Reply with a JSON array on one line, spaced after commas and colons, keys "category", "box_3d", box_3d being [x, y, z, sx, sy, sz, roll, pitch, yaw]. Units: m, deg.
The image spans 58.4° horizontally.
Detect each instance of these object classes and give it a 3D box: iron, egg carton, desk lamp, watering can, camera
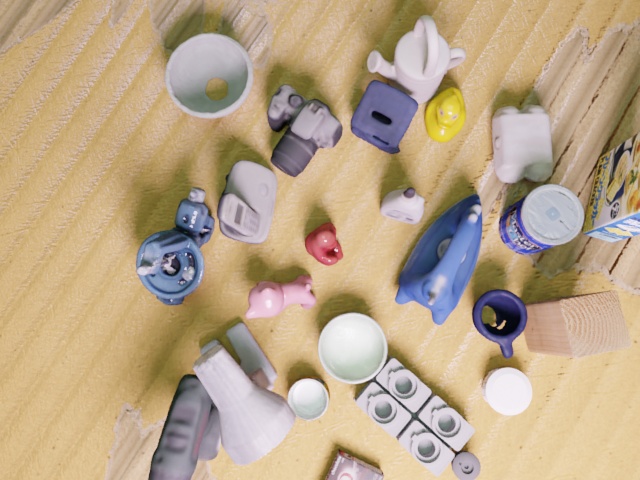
[{"category": "iron", "box_3d": [0.234, 0.015, 1.008, 0.118, 0.141, 0.258, 27, 83, 5]}, {"category": "egg carton", "box_3d": [0.376, -0.179, 1.072, 0.107, 0.069, 0.150, -2, 81, 1]}, {"category": "desk lamp", "box_3d": [-0.132, 0.246, 0.942, 0.118, 0.213, 0.203, -34, 82, -4]}, {"category": "watering can", "box_3d": [0.176, -0.325, 1.034, 0.173, 0.194, 0.101, -30, 82, -3]}, {"category": "camera", "box_3d": [-0.047, -0.199, 1.065, 0.143, 0.101, 0.137, 33, 83, 6]}]

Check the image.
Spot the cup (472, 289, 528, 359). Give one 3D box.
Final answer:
[{"category": "cup", "box_3d": [0.310, 0.148, 1.011, 0.091, 0.095, 0.118, -11, 81, -1]}]

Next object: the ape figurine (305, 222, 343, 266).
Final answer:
[{"category": "ape figurine", "box_3d": [0.010, 0.004, 1.038, 0.076, 0.092, 0.078, 15, 82, 3]}]

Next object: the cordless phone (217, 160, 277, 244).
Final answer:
[{"category": "cordless phone", "box_3d": [-0.134, -0.075, 1.005, 0.094, 0.185, 0.148, 7, 81, 2]}]

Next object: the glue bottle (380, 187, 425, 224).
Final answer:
[{"category": "glue bottle", "box_3d": [0.150, -0.066, 1.006, 0.078, 0.173, 0.037, 18, 82, 4]}]

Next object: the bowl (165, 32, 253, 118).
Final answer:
[{"category": "bowl", "box_3d": [-0.205, -0.302, 1.096, 0.167, 0.075, 0.167, 0, 81, 1]}]

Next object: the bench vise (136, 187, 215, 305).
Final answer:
[{"category": "bench vise", "box_3d": [-0.259, 0.004, 0.977, 0.121, 0.220, 0.207, 0, 81, 1]}]

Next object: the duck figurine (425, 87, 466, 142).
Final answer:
[{"category": "duck figurine", "box_3d": [0.241, -0.244, 1.075, 0.077, 0.086, 0.105, 19, 82, 4]}]

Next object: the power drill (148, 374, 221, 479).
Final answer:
[{"category": "power drill", "box_3d": [-0.214, 0.333, 0.933, 0.075, 0.208, 0.230, 11, 82, 3]}]

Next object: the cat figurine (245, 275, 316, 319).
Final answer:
[{"category": "cat figurine", "box_3d": [-0.072, 0.099, 1.012, 0.128, 0.118, 0.067, -15, 81, -1]}]

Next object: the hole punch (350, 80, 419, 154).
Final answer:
[{"category": "hole punch", "box_3d": [0.120, -0.228, 1.072, 0.108, 0.091, 0.101, 29, 83, 5]}]
